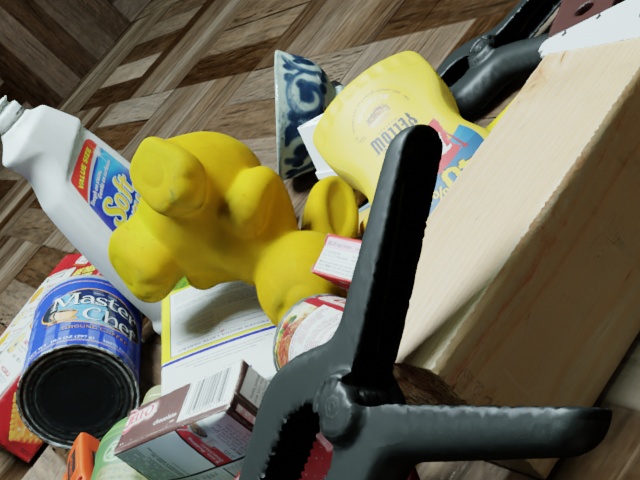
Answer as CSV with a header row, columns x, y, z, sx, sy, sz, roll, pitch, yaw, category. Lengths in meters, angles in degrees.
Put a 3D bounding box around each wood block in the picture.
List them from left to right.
x,y,z,sx,sy,sz,roll,pitch,yaw,category
0.116,0.005,0.544,0.206,0.090,0.091,-53,23,-16,wood block

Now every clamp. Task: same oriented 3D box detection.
x,y,z,sx,sy,sz,roll,pitch,yaw,category
0.019,0.063,0.468,0.210,0.036,0.164,-47,46,35,clamp
0.141,-0.148,0.829,0.172,0.039,0.120,-26,28,41,clamp

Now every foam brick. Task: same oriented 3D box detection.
x,y,z,sx,sy,sz,roll,pitch,yaw,category
0.196,-0.150,0.713,0.053,0.051,0.078,-20,33,47,foam brick

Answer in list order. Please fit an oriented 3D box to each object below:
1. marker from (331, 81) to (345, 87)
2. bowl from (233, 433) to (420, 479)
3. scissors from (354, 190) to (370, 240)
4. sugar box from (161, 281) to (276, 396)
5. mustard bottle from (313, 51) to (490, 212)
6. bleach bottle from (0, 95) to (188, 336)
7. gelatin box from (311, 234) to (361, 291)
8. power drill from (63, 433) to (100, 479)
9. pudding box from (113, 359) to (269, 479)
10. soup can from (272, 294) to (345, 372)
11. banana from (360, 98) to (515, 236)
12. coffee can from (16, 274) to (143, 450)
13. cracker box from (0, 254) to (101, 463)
x,y,z,sx,sy,sz,roll,pitch,yaw,category
0.027,-0.139,1.047,0.020,0.020,0.121,-46,22,3,marker
0.000,0.160,0.532,0.162,0.055,0.162,-39,23,20,bowl
-0.006,0.001,0.870,0.202,0.016,0.096,-23,30,43,scissors
-0.065,0.080,0.769,0.093,0.048,0.176,-19,27,1,sugar box
0.073,-0.036,0.676,0.096,0.058,0.192,-39,49,7,mustard bottle
-0.196,-0.027,0.951,0.068,0.250,0.102,-21,33,48,bleach bottle
0.045,0.028,0.651,0.089,0.073,0.030,11,74,64,gelatin box
-0.221,0.239,0.807,0.187,0.057,0.185,-49,20,-1,power drill
-0.057,0.127,0.648,0.114,0.090,0.039,-27,31,39,pudding box
0.022,0.071,0.629,0.068,0.068,0.102,-52,23,-13,soup can
0.107,-0.055,0.735,0.198,0.037,0.069,-42,17,13,banana
-0.210,0.105,0.950,0.103,0.102,0.140,-43,22,10,coffee can
-0.279,0.115,1.105,0.213,0.072,0.164,-54,24,-20,cracker box
